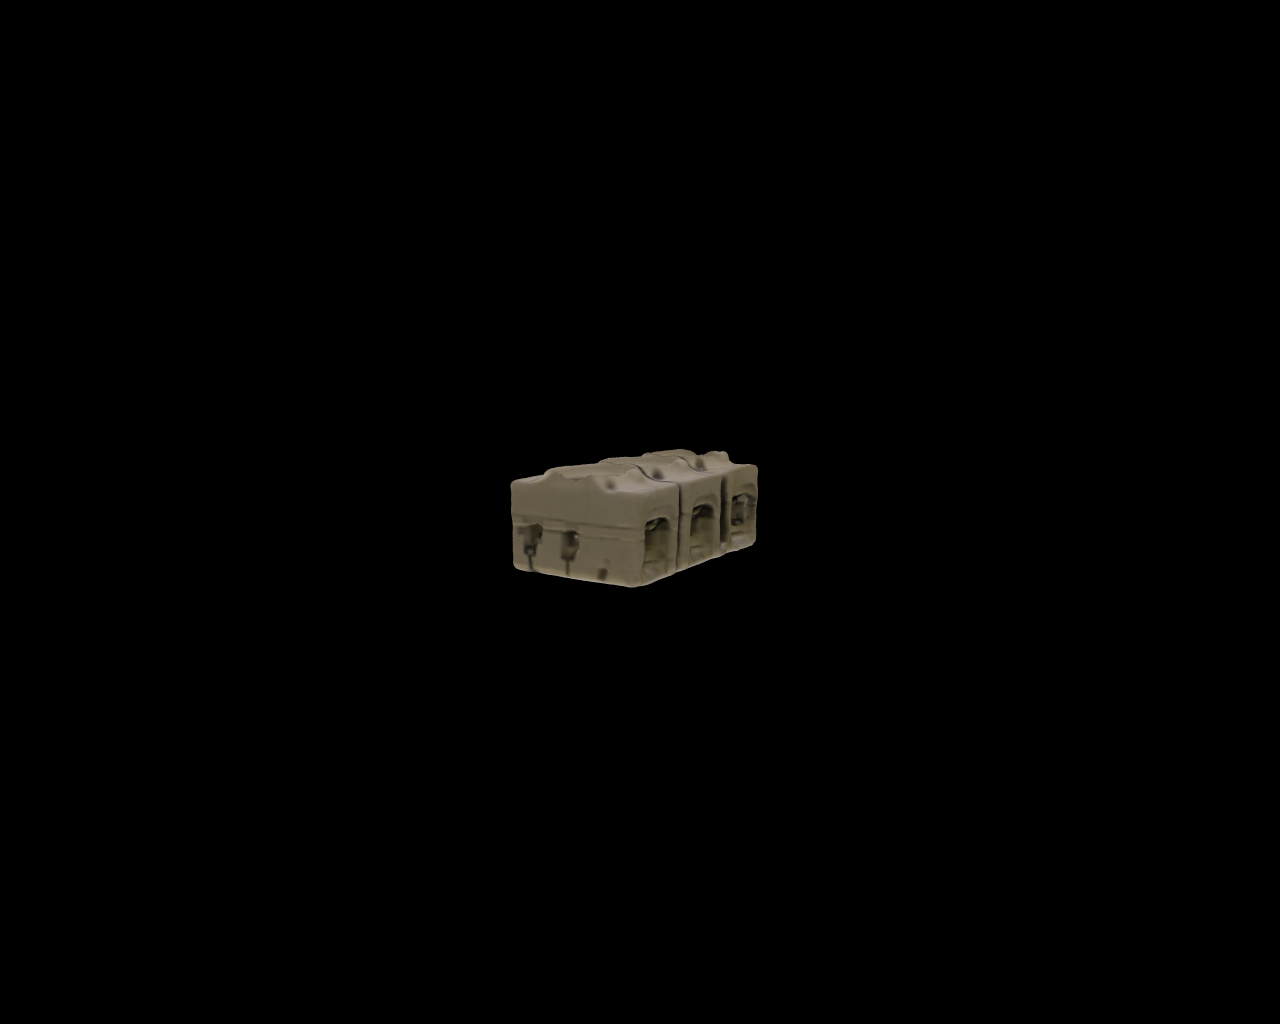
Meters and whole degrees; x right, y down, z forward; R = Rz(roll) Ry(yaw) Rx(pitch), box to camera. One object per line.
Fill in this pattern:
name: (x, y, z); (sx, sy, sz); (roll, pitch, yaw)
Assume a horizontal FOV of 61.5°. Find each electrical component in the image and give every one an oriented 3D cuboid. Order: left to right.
electrical component: (0.001, -0.003, 0.650); (0.089, 0.061, 0.150); (6, 11, 31)
